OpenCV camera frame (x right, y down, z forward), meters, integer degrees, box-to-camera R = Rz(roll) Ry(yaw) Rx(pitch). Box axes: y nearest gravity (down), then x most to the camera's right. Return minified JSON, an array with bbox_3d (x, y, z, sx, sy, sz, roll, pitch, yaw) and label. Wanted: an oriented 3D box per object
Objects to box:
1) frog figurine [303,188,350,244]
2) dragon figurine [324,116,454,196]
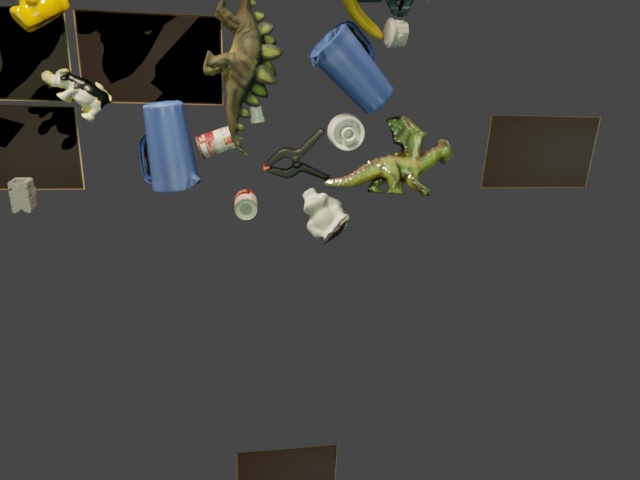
[{"bbox_3d":[0.005,-0.080,1.592,0.161,0.123,0.136,45,111,15],"label":"frog figurine"},{"bbox_3d":[0.223,-0.254,1.561,0.410,0.123,0.241,4,98,-16],"label":"dragon figurine"}]
